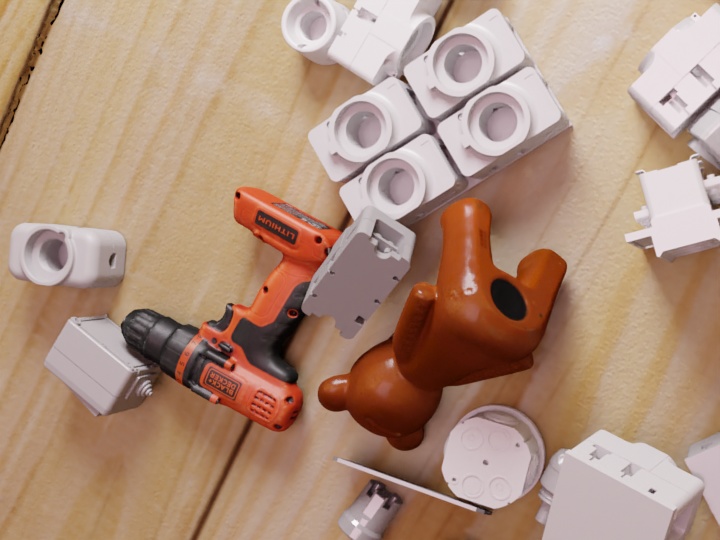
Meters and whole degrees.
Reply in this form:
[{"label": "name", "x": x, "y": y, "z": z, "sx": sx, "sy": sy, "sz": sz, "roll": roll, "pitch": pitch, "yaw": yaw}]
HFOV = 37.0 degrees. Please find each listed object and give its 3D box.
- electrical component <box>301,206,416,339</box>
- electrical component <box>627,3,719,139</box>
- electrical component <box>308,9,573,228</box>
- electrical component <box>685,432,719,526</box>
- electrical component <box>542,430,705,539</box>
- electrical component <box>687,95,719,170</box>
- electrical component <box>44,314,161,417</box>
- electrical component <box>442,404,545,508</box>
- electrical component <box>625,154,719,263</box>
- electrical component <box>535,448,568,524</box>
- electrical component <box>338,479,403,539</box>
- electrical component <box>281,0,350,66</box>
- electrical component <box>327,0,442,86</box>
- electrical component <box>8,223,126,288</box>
[{"label": "electrical component", "x": 0.000, "y": 0.000, "z": 0.858, "sx": 0.050, "sy": 0.055, "sz": 0.089, "roll": 33, "pitch": 119, "yaw": -9}, {"label": "electrical component", "x": 0.252, "y": -0.153, "z": 0.819, "sx": 0.089, "sy": 0.050, "sz": 0.055, "roll": -45, "pitch": 77, "yaw": 14}, {"label": "electrical component", "x": 0.062, "y": -0.116, "z": 0.880, "sx": 0.186, "sy": 0.060, "sz": 0.105, "roll": -32, "pitch": 81, "yaw": 17}, {"label": "electrical component", "x": 0.318, "y": 0.184, "z": 0.797, "sx": 0.089, "sy": 0.062, "sz": 0.150, "roll": -29, "pitch": 82, "yaw": 17}, {"label": "electrical component", "x": 0.192, "y": 0.209, "z": 0.815, "sx": 0.089, "sy": 0.062, "sz": 0.150, "roll": 26, "pitch": 119, "yaw": 33}, {"label": "electrical component", "x": 0.294, "y": -0.085, "z": 0.792, "sx": 0.096, "sy": 0.061, "sz": 0.061, "roll": 43, "pitch": 105, "yaw": -5}, {"label": "electrical component", "x": -0.231, "y": 0.093, "z": 0.985, "sx": 0.096, "sy": 0.062, "sz": 0.061, "roll": 36, "pitch": 102, "yaw": 15}, {"label": "electrical component", "x": 0.108, "y": 0.152, "z": 0.875, "sx": 0.080, "sy": 0.051, "sz": 0.080, "roll": 0, "pitch": 91, "yaw": 19}, {"label": "electrical component", "x": 0.237, "y": -0.043, "z": 0.789, "sx": 0.079, "sy": 0.121, "sz": 0.063, "roll": -16, "pitch": 83, "yaw": 19}, {"label": "electrical component", "x": 0.160, "y": 0.177, "z": 0.866, "sx": 0.035, "sy": 0.035, "sz": 0.061, "roll": 30, "pitch": 102, "yaw": 16}, {"label": "electrical component", "x": 0.010, "y": 0.207, "z": 0.917, "sx": 0.040, "sy": 0.040, "sz": 0.046, "roll": 36, "pitch": 95, "yaw": 15}, {"label": "electrical component", "x": -0.036, "y": -0.206, "z": 0.919, "sx": 0.055, "sy": 0.047, "sz": 0.055, "roll": 0, "pitch": 91, "yaw": 19}, {"label": "electrical component", "x": 0.024, "y": -0.200, "z": 0.897, "sx": 0.056, "sy": 0.050, "sz": 0.089, "roll": 35, "pitch": 102, "yaw": 16}, {"label": "electrical component", "x": -0.275, "y": -0.014, "z": 0.999, "sx": 0.095, "sy": 0.059, "sz": 0.053, "roll": 6, "pitch": 93, "yaw": 19}]
